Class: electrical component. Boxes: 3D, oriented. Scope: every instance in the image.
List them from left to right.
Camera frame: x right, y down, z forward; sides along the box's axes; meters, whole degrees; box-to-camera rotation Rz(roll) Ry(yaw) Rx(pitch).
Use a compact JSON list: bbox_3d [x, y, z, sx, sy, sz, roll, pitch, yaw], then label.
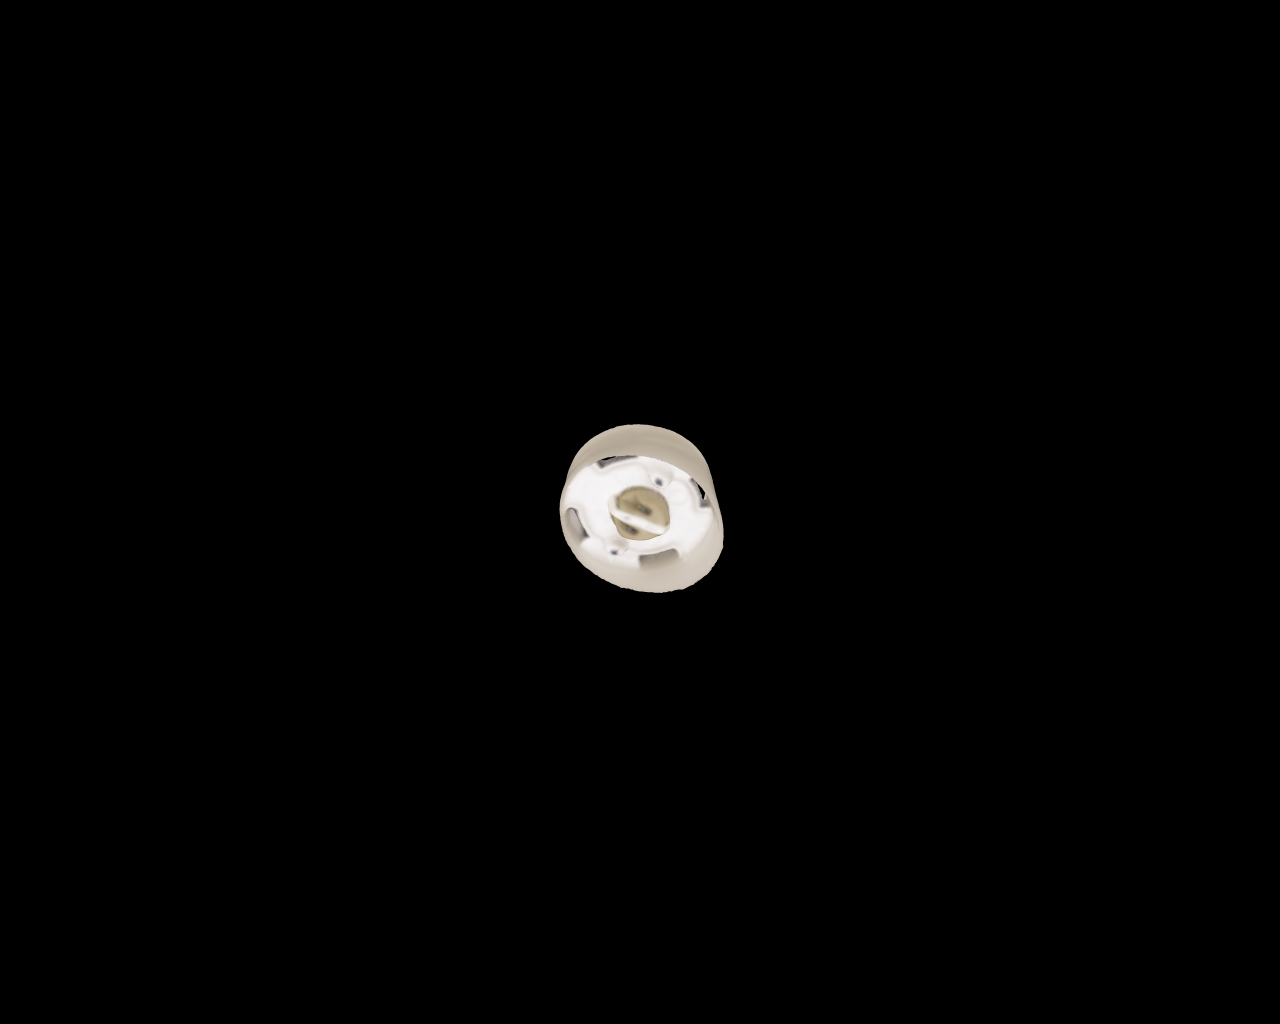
[{"bbox_3d":[0.001,-0.003,0.650,0.099,0.099,0.064,0,38,0],"label":"electrical component"}]
